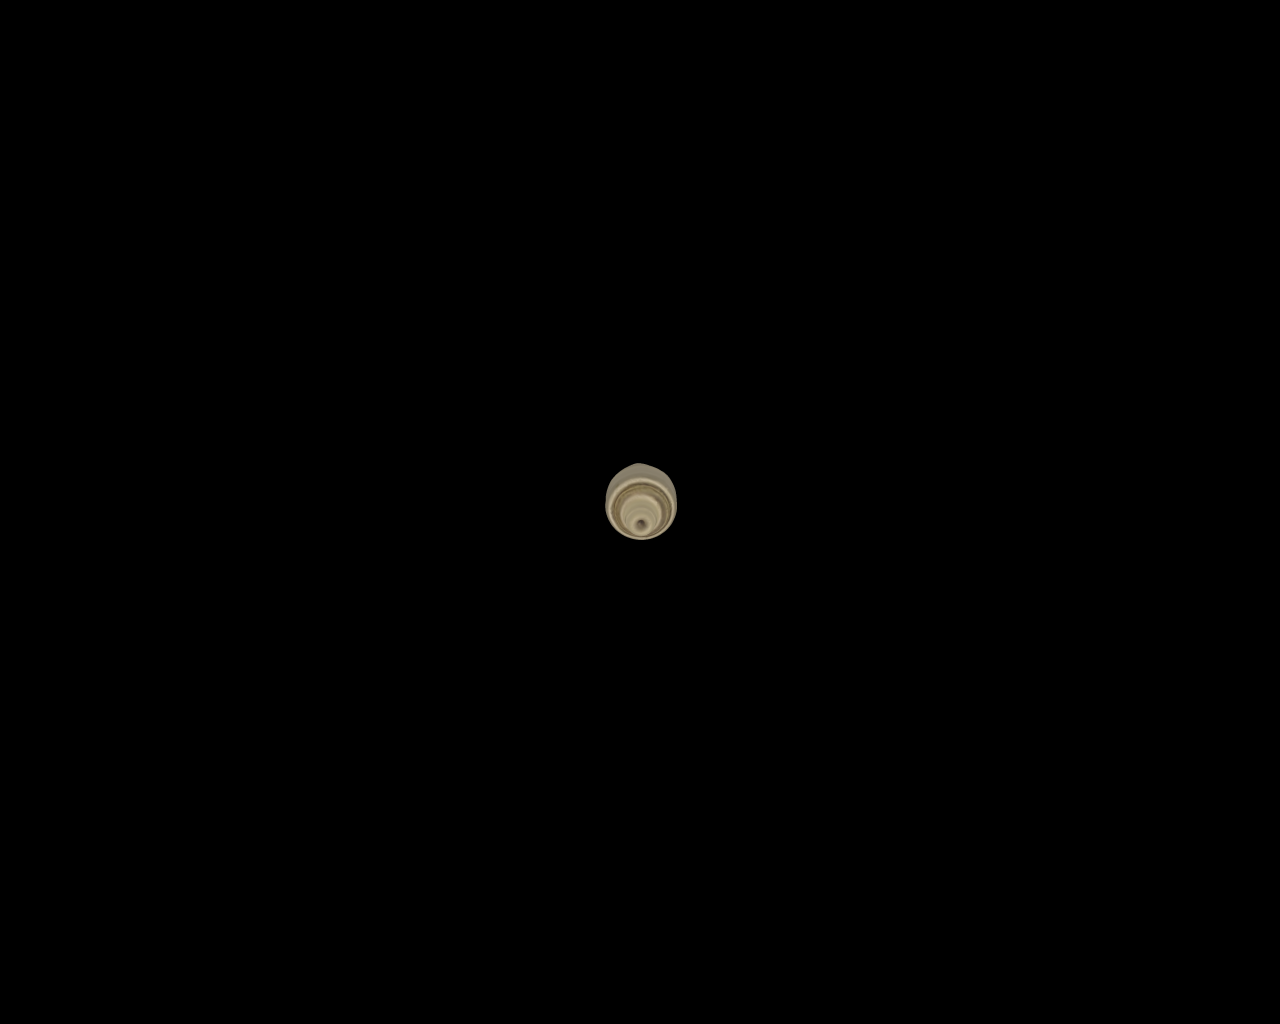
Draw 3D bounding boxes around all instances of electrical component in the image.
[{"bbox_3d":[0.001,-0.003,0.650,0.043,0.043,0.062,0,20,0],"label":"electrical component"}]
